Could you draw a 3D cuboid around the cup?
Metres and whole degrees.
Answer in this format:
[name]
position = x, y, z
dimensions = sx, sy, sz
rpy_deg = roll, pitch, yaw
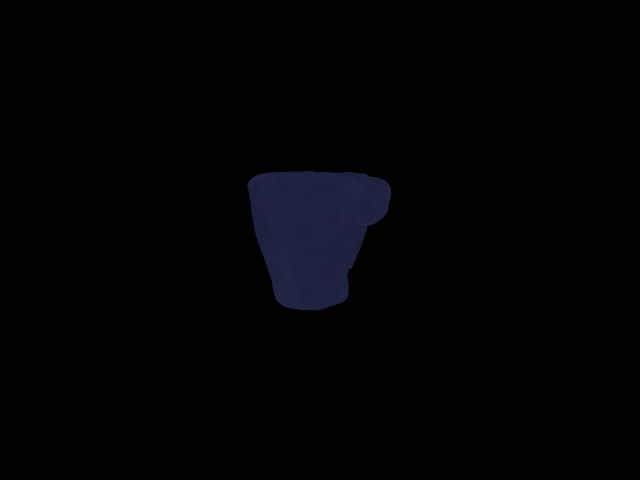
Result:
[cup]
position = 0.004, 0.001, 0.400
dimensions = 0.092, 0.095, 0.117
rpy_deg = -2, 3, -43
